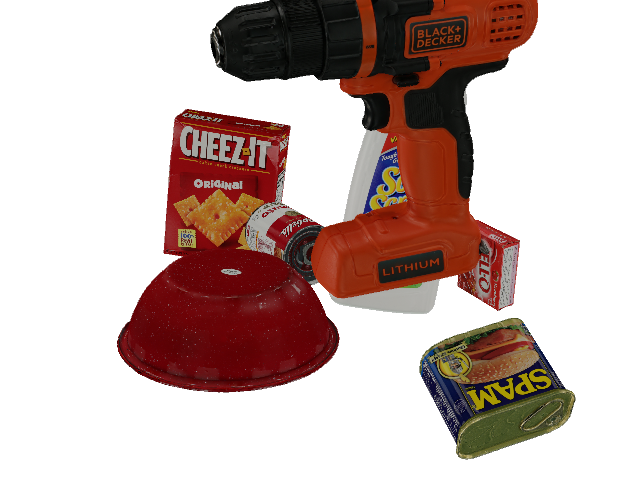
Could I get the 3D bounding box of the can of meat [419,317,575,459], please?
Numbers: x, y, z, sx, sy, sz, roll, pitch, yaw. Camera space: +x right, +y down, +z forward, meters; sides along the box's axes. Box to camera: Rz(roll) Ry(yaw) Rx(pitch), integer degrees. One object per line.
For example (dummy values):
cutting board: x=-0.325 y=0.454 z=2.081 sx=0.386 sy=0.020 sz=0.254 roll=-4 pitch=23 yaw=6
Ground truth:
can of meat: x=0.141 y=0.118 z=0.870 sx=0.102 sy=0.084 sz=0.057 roll=-16 pitch=-41 yaw=-13

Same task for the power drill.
power drill: x=0.031 y=-0.059 z=0.614 sx=0.184 sy=0.188 sz=0.057 roll=-10 pitch=35 yaw=-14

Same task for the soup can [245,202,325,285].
soup can: x=-0.033 y=0.002 z=1.185 sx=0.068 sy=0.068 sz=0.102 roll=0 pitch=17 yaw=-30

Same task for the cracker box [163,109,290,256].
cracker box: x=-0.141 y=-0.074 z=1.586 sx=0.164 sy=0.214 sz=0.072 roll=10 pitch=19 yaw=7

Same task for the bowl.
bowl: x=-0.066 y=0.047 z=0.770 sx=0.162 sy=0.055 sz=0.162 roll=1 pitch=21 yaw=-1

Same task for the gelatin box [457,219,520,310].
gelatin box: x=0.199 y=0.028 z=1.277 sx=0.030 sy=0.089 sz=0.073 roll=-18 pitch=32 yaw=-31

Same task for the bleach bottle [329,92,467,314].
bleach bottle: x=0.070 y=-0.063 z=0.944 sx=0.102 sy=0.251 sz=0.068 roll=7 pitch=19 yaw=3
